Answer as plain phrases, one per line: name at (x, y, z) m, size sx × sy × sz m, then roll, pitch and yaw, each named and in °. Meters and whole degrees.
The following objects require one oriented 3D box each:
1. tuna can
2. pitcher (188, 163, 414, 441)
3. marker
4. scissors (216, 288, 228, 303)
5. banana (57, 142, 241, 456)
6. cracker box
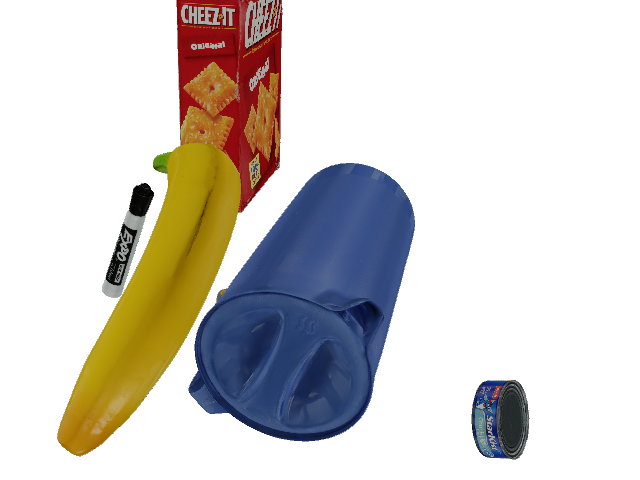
tuna can at (0.197, 0.195, 1.167) m, size 0.034 × 0.086 × 0.086 m, roll -4°, pitch -2°, yaw 32°
pitcher at (-0.006, 0.040, 0.858) m, size 0.149 × 0.145 × 0.242 m, roll 11°, pitch 32°, yaw 11°
marker at (-0.173, 0.000, 0.960) m, size 0.020 × 0.121 × 0.020 m, roll 17°, pitch 31°, yaw -11°
scissors at (-0.017, 0.079, 1.193) m, size 0.201 × 0.016 × 0.096 m, roll 5°, pitch 23°, yaw -1°
banana at (-0.073, 0.012, 0.512) m, size 0.037 × 0.197 × 0.070 m, roll 33°, pitch -49°, yaw -19°
cracker box at (-0.086, -0.155, 1.080) m, size 0.072 × 0.214 × 0.164 m, roll 6°, pitch 22°, yaw 10°
